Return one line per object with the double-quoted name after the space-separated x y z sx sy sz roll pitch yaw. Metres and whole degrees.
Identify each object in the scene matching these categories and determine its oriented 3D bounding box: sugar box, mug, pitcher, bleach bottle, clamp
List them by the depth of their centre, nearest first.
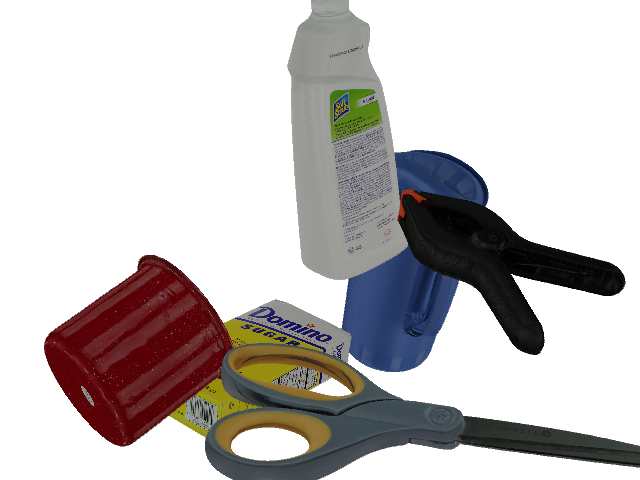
-0.116 0.071 0.653 0.081 0.093 0.117 -37 7 -28 "mug"
0.132 0.011 0.773 0.120 0.039 0.172 -14 44 -38 "clamp"
0.022 -0.096 0.919 0.102 0.251 0.068 -27 35 -36 "bleach bottle"
-0.061 0.108 0.930 0.093 0.048 0.175 23 31 31 "sugar box"
0.096 0.035 1.172 0.145 0.243 0.149 25 41 18 "pitcher"

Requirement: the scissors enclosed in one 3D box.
0.038 0.090 0.461 0.202 0.016 0.096 15 34 23 "scissors"
